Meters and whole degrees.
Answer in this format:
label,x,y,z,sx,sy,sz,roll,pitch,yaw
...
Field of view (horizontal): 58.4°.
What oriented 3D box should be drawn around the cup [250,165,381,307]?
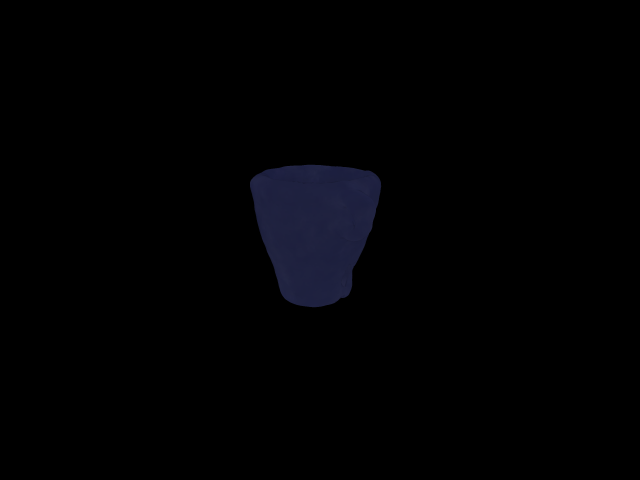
label,x,y,z,sx,sy,sz,roll,pitch,yaw
cup,0.004,0.001,0.400,0.092,0.095,0.117,-8,18,-26
